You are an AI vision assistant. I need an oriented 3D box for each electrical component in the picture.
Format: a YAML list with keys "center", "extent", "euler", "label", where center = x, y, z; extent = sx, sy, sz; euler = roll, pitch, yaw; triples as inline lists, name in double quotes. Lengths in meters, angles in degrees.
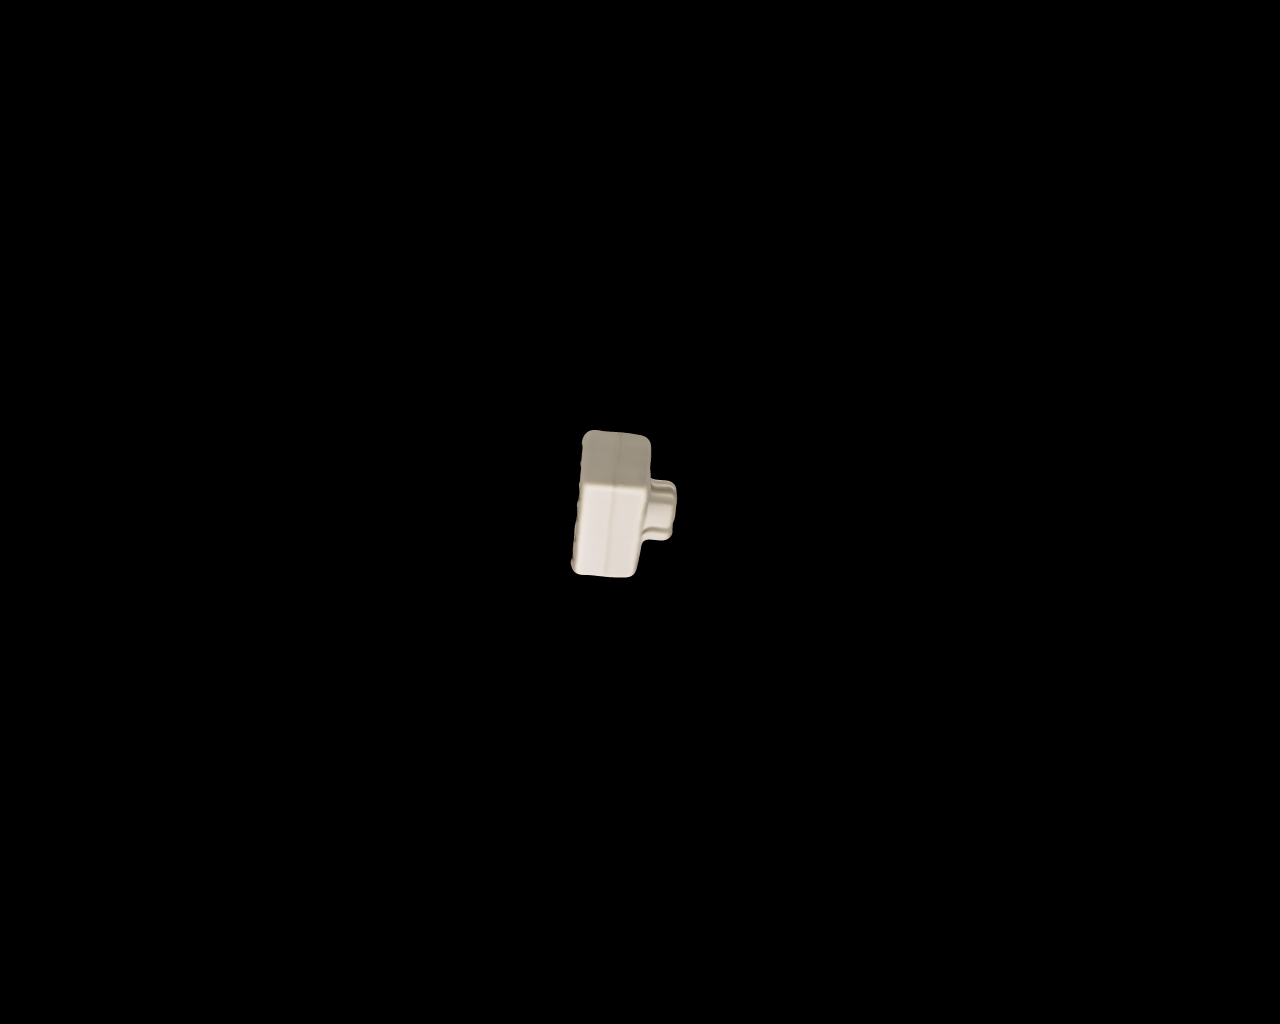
- center: [0.001, -0.003, 0.650]
  extent: [0.076, 0.047, 0.083]
  euler: [4, -43, -4]
  label: "electrical component"
